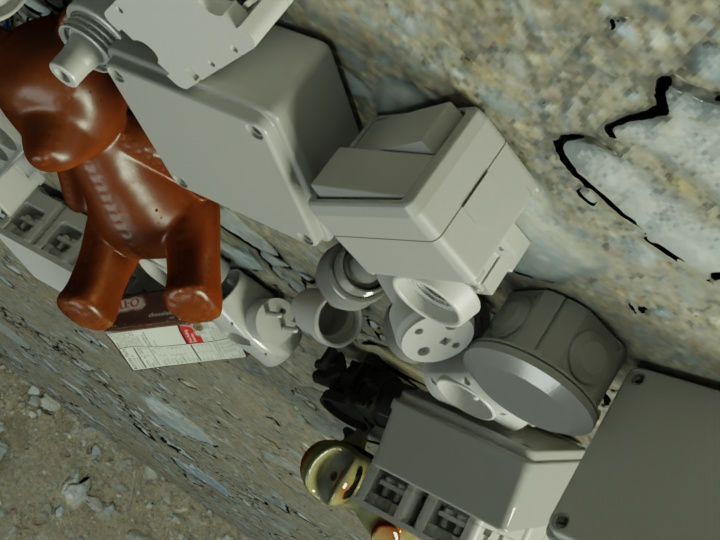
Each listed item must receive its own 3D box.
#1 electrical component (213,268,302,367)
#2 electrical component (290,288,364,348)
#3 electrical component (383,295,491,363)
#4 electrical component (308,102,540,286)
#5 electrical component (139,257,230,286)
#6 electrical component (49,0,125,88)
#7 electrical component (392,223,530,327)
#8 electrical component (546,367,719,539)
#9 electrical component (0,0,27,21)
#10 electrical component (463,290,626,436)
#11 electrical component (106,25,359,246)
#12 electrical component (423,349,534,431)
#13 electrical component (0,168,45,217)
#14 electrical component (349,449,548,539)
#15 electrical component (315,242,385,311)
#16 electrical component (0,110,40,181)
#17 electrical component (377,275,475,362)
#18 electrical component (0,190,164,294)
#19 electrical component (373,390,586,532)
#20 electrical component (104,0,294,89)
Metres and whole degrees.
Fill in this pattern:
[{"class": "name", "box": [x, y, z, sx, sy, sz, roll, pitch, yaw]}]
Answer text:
[{"class": "electrical component", "box": [-0.078, 0.040, 0.866, 0.077, 0.043, 0.079, 46, 157, -27]}, {"class": "electrical component", "box": [-0.025, 0.032, 0.774, 0.040, 0.040, 0.046, 46, 164, -26]}, {"class": "electrical component", "box": [0.049, 0.032, 0.654, 0.044, 0.044, 0.065, 41, 155, -16]}, {"class": "electrical component", "box": [0.022, -0.038, 0.505, 0.061, 0.061, 0.096, 47, 157, -29]}, {"class": "electrical component", "box": [-0.154, -0.011, 0.871, 0.077, 0.044, 0.079, 42, 159, -18]}, {"class": "electrical component", "box": [-0.137, -0.123, 0.565, 0.048, 0.062, 0.048, 30, 159, 13]}, {"class": "electrical component", "box": [0.048, -0.005, 0.547, 0.048, 0.055, 0.066, 46, 157, -28]}, {"class": "electrical component", "box": [0.171, 0.118, 0.553, 0.109, 0.108, 0.056, 16, 155, 43]}, {"class": "electrical component", "box": [-0.217, -0.172, 0.593, 0.057, 0.058, 0.078, 32, 160, 18]}, {"class": "electrical component", "box": [0.102, 0.051, 0.595, 0.080, 0.051, 0.080, 30, 159, 13]}, {"class": "electrical component", "box": [-0.059, -0.077, 0.554, 0.109, 0.056, 0.108, 25, 157, 27]}, {"class": "electrical component", "box": [0.090, 0.075, 0.678, 0.079, 0.044, 0.077, 42, 159, -17]}, {"class": "electrical component", "box": [-0.350, -0.109, 0.943, 0.109, 0.056, 0.108, 19, 155, 37]}, {"class": "electrical component", "box": [0.088, 0.195, 0.866, 0.105, 0.060, 0.186, 21, 171, 33]}, {"class": "electrical component", "box": [0.000, 0.000, 0.654, 0.043, 0.043, 0.062, 38, 159, -8]}, {"class": "electrical component", "box": [-0.247, -0.111, 0.768, 0.079, 0.063, 0.121, 42, 159, -17]}, {"class": "electrical component", "box": [0.036, 0.017, 0.596, 0.045, 0.045, 0.055, 58, -168, -47]}, {"class": "electrical component", "box": [-0.253, -0.011, 1.003, 0.150, 0.061, 0.089, 25, 158, 26]}, {"class": "electrical component", "box": [0.084, 0.128, 0.729, 0.109, 0.056, 0.109, 22, -176, 32]}, {"class": "electrical component", "box": [-0.062, -0.122, 0.459, 0.050, 0.055, 0.089, 43, 159, -20]}]
